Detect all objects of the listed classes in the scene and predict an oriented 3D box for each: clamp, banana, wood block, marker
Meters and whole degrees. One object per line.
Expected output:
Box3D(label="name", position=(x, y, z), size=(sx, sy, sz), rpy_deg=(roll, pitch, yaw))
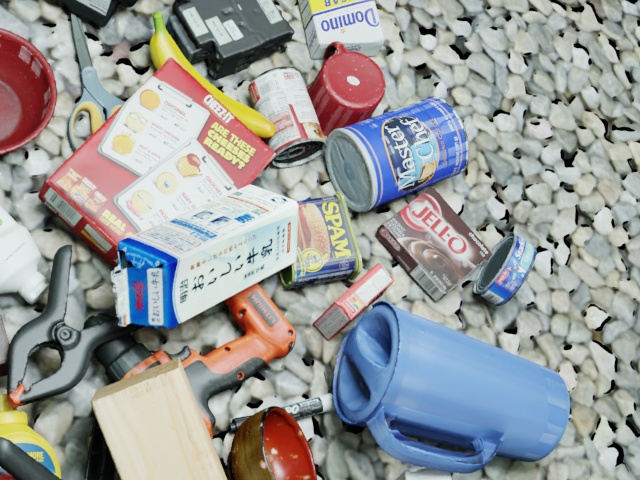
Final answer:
Box3D(label="clamp", position=(-0.260, 0.087, 1.064), size=(0.120, 0.039, 0.171), rpy_deg=(41, 60, 7))
Box3D(label="clamp", position=(-0.230, 0.257, 1.023), size=(0.164, 0.036, 0.210), rpy_deg=(-8, 81, -56))
Box3D(label="banana", position=(-0.135, -0.176, 1.247), size=(0.198, 0.070, 0.037), rpy_deg=(43, 64, 2))
Box3D(label="wood block", position=(-0.140, 0.229, 1.028), size=(0.090, 0.091, 0.206), rpy_deg=(-21, 93, -8))
Box3D(label="marker", position=(-0.041, 0.189, 1.155), size=(0.121, 0.020, 0.020), rpy_deg=(-11, 72, -22))

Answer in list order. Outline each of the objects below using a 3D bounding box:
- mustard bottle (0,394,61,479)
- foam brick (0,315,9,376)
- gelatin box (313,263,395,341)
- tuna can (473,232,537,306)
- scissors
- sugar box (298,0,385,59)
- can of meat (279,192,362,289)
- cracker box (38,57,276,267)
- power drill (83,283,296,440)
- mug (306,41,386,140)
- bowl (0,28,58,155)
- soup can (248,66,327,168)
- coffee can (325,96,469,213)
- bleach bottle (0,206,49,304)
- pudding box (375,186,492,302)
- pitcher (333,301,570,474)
Box3D(label="mustard bottle", position=(-0.296, 0.243, 1.026), size=(0.096, 0.058, 0.191), rpy_deg=(4, 65, -37))
Box3D(label="foam brick", position=(-0.353, 0.114, 1.068), size=(0.078, 0.051, 0.053), rpy_deg=(-14, 73, -22))
Box3D(label="gelatin box", position=(0.037, 0.071, 1.190), size=(0.073, 0.089, 0.030), rpy_deg=(-40, 84, -27))
Box3D(label="tuna can", position=(0.219, 0.035, 1.266), size=(0.033, 0.086, 0.086), rpy_deg=(31, 62, -5))
Box3D(label="scissors", position=(-0.250, -0.182, 1.244), size=(0.096, 0.016, 0.202), rpy_deg=(6, 67, -17))
Box3D(label="sugar box", position=(0.017, -0.320, 1.370), size=(0.093, 0.048, 0.176), rpy_deg=(-7, 70, -21))
Box3D(label="can of meat", position=(-0.008, 0.001, 1.223), size=(0.083, 0.057, 0.102), rpy_deg=(-9, 71, -18))
Box3D(label="cracker box", position=(-0.179, -0.070, 1.181), size=(0.164, 0.072, 0.213), rpy_deg=(43, 61, -8))
Box3D(label="power drill", position=(-0.134, 0.114, 1.137), size=(0.187, 0.057, 0.184), rpy_deg=(-37, 85, -24))
Box3D(label="mug", position=(0.028, -0.187, 1.297), size=(0.093, 0.082, 0.117), rpy_deg=(-3, 70, -19))
Box3D(label="bowl", position=(-0.372, -0.154, 1.170), size=(0.162, 0.055, 0.162), rpy_deg=(6, 67, -15))
Box3D(label="soup can", position=(-0.040, -0.146, 1.266), size=(0.068, 0.069, 0.102), rpy_deg=(-13, 72, -22))
Box3D(label="coffee can", position=(0.091, -0.103, 1.271), size=(0.140, 0.103, 0.103), rpy_deg=(-22, 77, -25))
Box3D(label="bleach bottle", position=(-0.390, -0.020, 1.106), size=(0.251, 0.068, 0.102), rpy_deg=(41, 63, -1))
Box3D(label="pudding box", position=(0.135, 0.004, 1.277), size=(0.089, 0.039, 0.113), rpy_deg=(-37, 84, -28))
Box3D(label="pitcher", position=(0.146, 0.170, 1.145), size=(0.242, 0.145, 0.149), rpy_deg=(20, 85, -22))
